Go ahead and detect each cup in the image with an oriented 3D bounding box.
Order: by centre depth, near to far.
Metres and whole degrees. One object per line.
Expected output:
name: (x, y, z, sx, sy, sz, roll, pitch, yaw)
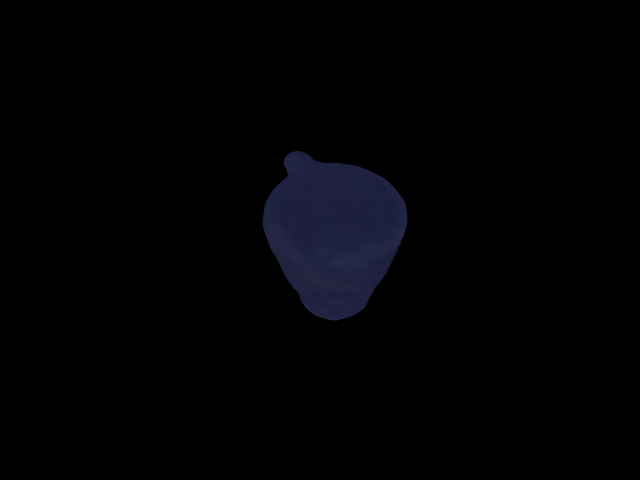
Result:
cup: (0.004, 0.001, 0.400, 0.092, 0.095, 0.117, -20, 50, -17)
